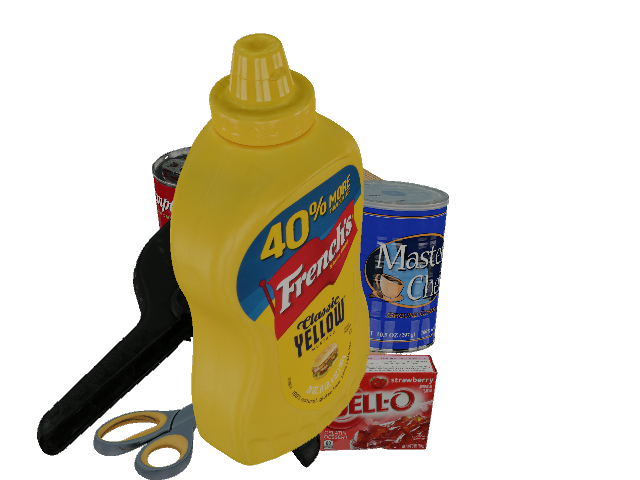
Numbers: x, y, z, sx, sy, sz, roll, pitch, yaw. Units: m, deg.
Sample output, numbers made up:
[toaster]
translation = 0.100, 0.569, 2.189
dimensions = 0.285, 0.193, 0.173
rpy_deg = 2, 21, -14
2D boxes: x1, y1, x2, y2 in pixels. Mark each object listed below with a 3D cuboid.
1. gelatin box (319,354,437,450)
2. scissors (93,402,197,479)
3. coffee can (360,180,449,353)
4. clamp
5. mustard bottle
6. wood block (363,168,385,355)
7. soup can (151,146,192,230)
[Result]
[gelatin box]
translation = 0.041, 0.126, 0.827
dimensions = 0.089, 0.073, 0.030
rpy_deg = 1, 27, -7
[scissors]
translation = -0.106, 0.168, 0.976
dimensions = 0.201, 0.016, 0.096
rpy_deg = -12, 33, -32
[coffee can]
translation = 0.062, 0.022, 0.996
dimensions = 0.103, 0.140, 0.103
rpy_deg = 4, 14, -1
[clamp]
translation = -0.066, 0.050, 0.666
dimensions = 0.164, 0.210, 0.036
rpy_deg = 7, -38, 9
[mustard bottle]
translation = -0.020, 0.002, 0.455
dimensions = 0.058, 0.192, 0.096
rpy_deg = 27, 47, 33
[wood block]
translation = 0.030, 0.032, 1.220
dimensions = 0.090, 0.206, 0.090
rpy_deg = -17, 32, -29
[soup can]
translation = -0.099, -0.017, 0.872
dimensions = 0.068, 0.102, 0.068
rpy_deg = -1, 32, 0
